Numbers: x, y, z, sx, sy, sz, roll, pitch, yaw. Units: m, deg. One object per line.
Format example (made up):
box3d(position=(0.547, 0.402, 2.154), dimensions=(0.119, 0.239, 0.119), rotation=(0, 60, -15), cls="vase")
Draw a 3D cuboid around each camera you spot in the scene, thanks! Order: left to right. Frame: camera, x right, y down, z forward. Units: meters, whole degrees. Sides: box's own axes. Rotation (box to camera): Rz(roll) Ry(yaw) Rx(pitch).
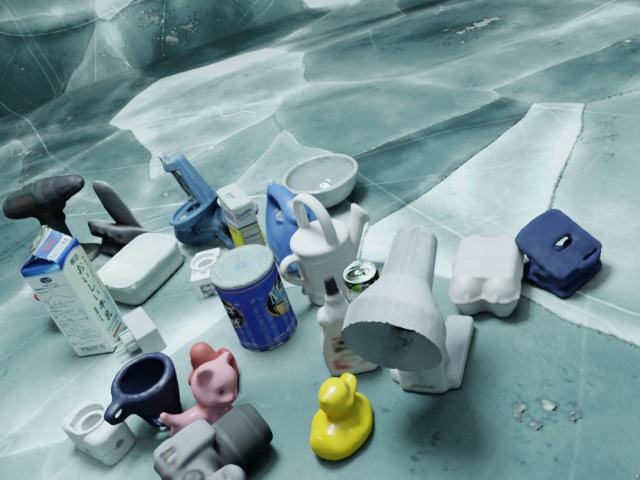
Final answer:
box3d(position=(-0.120, 0.269, 0.702), dimensions=(0.137, 0.101, 0.142), rotation=(-36, 38, -27), cls="camera")

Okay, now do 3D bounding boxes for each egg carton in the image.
box3d(position=(0.257, 0.050, 0.881), dimensions=(0.107, 0.069, 0.150), rotation=(0, 37, 23), cls="egg carton")

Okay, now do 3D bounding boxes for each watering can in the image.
box3d(position=(0.007, 0.003, 0.947), dimensions=(0.100, 0.194, 0.173), rotation=(11, 42, 35), cls="watering can")

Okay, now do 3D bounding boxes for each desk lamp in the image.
box3d(position=(0.119, 0.102, 0.737), dimensions=(0.117, 0.214, 0.203), rotation=(1, 38, 25), cls="desk lamp")

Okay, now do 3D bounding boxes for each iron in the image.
box3d(position=(-0.063, -0.049, 1.101), dimensions=(0.119, 0.142, 0.257), rotation=(-26, 34, -13), cls="iron")

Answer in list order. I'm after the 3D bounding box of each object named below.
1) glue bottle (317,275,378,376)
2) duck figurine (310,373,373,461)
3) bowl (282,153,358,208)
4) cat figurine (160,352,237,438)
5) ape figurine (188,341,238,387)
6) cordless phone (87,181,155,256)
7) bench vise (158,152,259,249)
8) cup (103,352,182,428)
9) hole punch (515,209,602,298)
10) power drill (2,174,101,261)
box3d(position=(0.030, 0.116, 0.791), dimensions=(0.078, 0.173, 0.037), rotation=(-13, 34, 6), cls="glue bottle")
box3d(position=(0.021, 0.218, 0.728), dimensions=(0.077, 0.086, 0.105), rotation=(9, 42, 34), cls="duck figurine")
box3d(position=(0.006, -0.115, 1.226), dimensions=(0.167, 0.075, 0.167), rotation=(-11, 34, 8), cls="bowl")
box3d(position=(-0.157, 0.217, 0.777), dimensions=(0.128, 0.118, 0.067), rotation=(-34, 37, -24), cls="cat figurine")
box3d(position=(-0.164, 0.186, 0.849), dimensions=(0.078, 0.092, 0.076), rotation=(-29, 35, -17), cls="ape figurine")
box3d(position=(-0.452, -0.057, 1.242), dimensions=(0.147, 0.185, 0.094), rotation=(8, 41, 33), cls="cordless phone")
box3d(position=(-0.226, -0.088, 1.158), dimensions=(0.207, 0.220, 0.121), rotation=(-11, 34, 9), cls="bench vise")
box3d(position=(-0.245, 0.232, 0.815), dimensions=(0.091, 0.095, 0.118), rotation=(9, 41, 33), cls="cup")
box3d(position=(0.362, 0.016, 0.866), dimensions=(0.109, 0.091, 0.100), rotation=(-33, 37, -23), cls="hole punch")
box3d(position=(-0.571, -0.045, 1.256), dimensions=(0.229, 0.209, 0.075), rotation=(-4, 36, 19), cls="power drill")
